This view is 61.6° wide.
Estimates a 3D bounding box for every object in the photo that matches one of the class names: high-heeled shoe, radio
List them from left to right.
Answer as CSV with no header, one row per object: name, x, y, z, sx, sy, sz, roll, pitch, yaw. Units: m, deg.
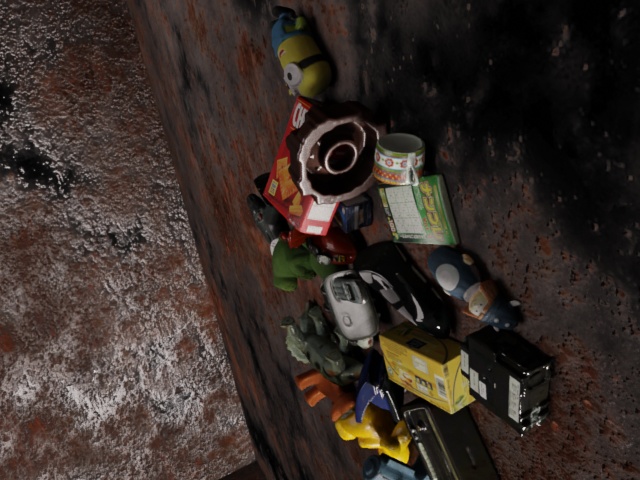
high-heeled shoe,0.145,0.086,0.957,0.145,0.086,0.249,51,178,-16
radio,0.234,0.383,0.952,0.229,0.073,0.131,68,158,9

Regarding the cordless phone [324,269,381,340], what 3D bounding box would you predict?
cordless phone,0.077,0.129,1.050,0.184,0.089,0.146,168,83,-80

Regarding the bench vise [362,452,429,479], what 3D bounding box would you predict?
bench vise,0.148,0.526,1.048,0.223,0.240,0.129,34,172,-34

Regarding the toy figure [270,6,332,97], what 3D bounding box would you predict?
toy figure,-0.039,-0.347,0.988,0.082,0.089,0.180,52,-160,-69

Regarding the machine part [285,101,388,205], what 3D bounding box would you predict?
machine part,0.028,-0.142,0.882,0.056,0.179,0.179,-127,27,-45

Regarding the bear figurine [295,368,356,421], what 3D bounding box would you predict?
bear figurine,0.037,0.417,1.395,0.196,0.132,0.120,53,168,50

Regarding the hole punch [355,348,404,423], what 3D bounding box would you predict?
hole punch,0.107,0.282,1.046,0.142,0.092,0.115,-59,-45,-62

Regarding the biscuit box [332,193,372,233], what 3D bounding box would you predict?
biscuit box,0.026,-0.093,1.072,0.203,0.059,0.062,46,148,47

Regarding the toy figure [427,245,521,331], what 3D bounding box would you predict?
toy figure,0.214,0.071,0.760,0.155,0.058,0.064,51,157,40

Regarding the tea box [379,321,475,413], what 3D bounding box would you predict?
tea box,0.184,0.213,0.924,0.170,0.068,0.098,18,125,59

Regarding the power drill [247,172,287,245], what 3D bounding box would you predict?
power drill,-0.143,-0.089,1.458,0.232,0.086,0.207,58,152,25

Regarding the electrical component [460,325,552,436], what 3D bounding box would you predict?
electrical component,0.256,0.185,0.757,0.134,0.058,0.114,38,140,54

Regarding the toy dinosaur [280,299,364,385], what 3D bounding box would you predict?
toy dinosaur,0.026,0.281,1.315,0.405,0.131,0.191,37,157,49

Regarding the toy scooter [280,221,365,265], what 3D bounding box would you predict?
toy scooter,-0.002,-0.003,1.114,0.184,0.135,0.075,48,148,43

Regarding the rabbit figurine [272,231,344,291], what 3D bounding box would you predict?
rabbit figurine,-0.015,0.038,1.239,0.170,0.121,0.159,7,104,37

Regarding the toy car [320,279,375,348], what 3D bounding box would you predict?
toy car,0.058,0.164,1.221,0.202,0.056,0.073,49,157,45

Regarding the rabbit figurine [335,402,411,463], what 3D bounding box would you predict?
rabbit figurine,0.144,0.432,1.204,0.173,0.122,0.162,55,148,2
